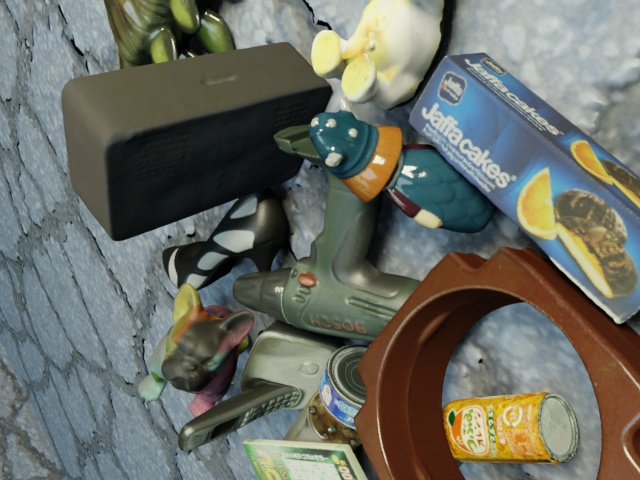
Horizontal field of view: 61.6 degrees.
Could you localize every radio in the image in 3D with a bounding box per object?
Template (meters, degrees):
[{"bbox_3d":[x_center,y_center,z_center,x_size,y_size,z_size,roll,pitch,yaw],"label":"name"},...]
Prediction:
[{"bbox_3d":[-0.106,-0.093,0.492,0.073,0.229,0.131,49,141,21],"label":"radio"}]

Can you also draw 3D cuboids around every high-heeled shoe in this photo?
[{"bbox_3d":[-0.137,-0.010,0.676,0.249,0.086,0.145,11,114,38],"label":"high-heeled shoe"}]

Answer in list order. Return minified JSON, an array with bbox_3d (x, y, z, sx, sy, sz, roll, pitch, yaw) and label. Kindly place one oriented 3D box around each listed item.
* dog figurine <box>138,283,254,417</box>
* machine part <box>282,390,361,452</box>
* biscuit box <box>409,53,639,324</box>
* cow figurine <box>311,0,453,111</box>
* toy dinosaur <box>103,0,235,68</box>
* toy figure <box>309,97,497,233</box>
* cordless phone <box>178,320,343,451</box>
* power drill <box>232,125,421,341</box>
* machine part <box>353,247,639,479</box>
[{"bbox_3d":[-0.138,0.117,0.658,0.108,0.191,0.219,28,133,-2],"label":"dog figurine"},{"bbox_3d":[-0.006,0.253,0.659,0.079,0.079,0.243,46,135,22],"label":"machine part"},{"bbox_3d":[0.153,-0.044,0.363,0.203,0.063,0.059,48,134,20],"label":"biscuit box"},{"bbox_3d":[0.069,-0.176,0.382,0.068,0.098,0.167,41,115,35],"label":"cow figurine"},{"bbox_3d":[-0.183,-0.257,0.596,0.198,0.105,0.471,52,142,11],"label":"toy dinosaur"},{"bbox_3d":[0.059,-0.050,0.405,0.154,0.064,0.057,22,129,-12],"label":"toy figure"},{"bbox_3d":[-0.072,0.161,0.606,0.089,0.184,0.146,49,137,25],"label":"cordless phone"},{"bbox_3d":[-0.001,-0.002,0.515,0.232,0.086,0.207,14,111,30],"label":"power drill"},{"bbox_3d":[0.131,0.123,0.383,0.201,0.087,0.202,-56,44,24],"label":"machine part"}]
